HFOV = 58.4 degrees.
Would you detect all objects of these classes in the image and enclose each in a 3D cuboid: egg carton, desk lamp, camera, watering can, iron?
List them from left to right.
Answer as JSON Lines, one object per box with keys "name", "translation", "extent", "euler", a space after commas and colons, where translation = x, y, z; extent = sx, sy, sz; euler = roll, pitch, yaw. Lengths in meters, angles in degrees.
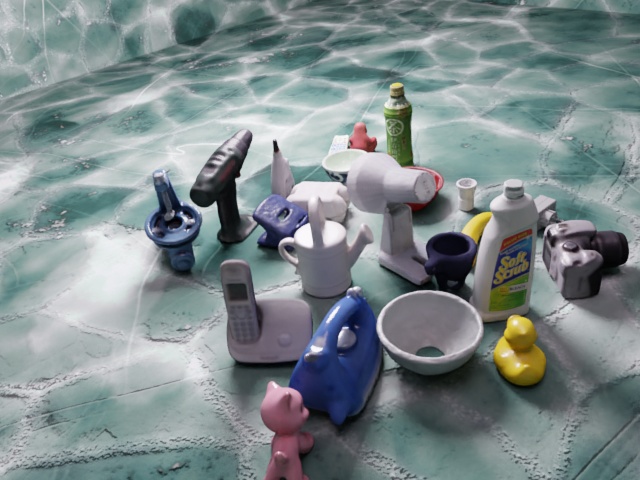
{"name": "egg carton", "translation": [-0.005, -0.085, 1.325], "extent": [0.150, 0.069, 0.107], "euler": [2, 35, 15]}
{"name": "watering can", "translation": [0.010, 0.003, 1.078], "extent": [0.173, 0.194, 0.100], "euler": [-15, 34, -11]}
{"name": "iron", "translation": [0.034, 0.153, 0.897], "extent": [0.118, 0.142, 0.259], "euler": [8, 37, 22]}
{"name": "desk lamp", "translation": [0.156, -0.054, 1.115], "extent": [0.118, 0.214, 0.202], "euler": [-29, 39, -28]}
{"name": "camera", "translation": [0.486, 0.021, 1.037], "extent": [0.136, 0.101, 0.143], "euler": [-5, 34, 5]}

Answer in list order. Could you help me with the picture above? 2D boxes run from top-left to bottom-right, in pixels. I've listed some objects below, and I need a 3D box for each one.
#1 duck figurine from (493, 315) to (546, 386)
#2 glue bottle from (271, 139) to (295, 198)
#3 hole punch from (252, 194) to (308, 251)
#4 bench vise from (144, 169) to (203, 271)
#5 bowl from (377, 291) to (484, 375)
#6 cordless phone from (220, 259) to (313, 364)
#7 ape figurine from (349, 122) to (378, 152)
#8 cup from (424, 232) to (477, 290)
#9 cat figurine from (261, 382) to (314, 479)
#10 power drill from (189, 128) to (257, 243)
{"name": "duck figurine", "translation": [0.308, 0.162, 0.878], "extent": [0.077, 0.086, 0.104], "euler": [-4, 34, 6]}
{"name": "glue bottle", "translation": [-0.093, -0.160, 1.361], "extent": [0.037, 0.173, 0.078], "euler": [6, 36, 20]}
{"name": "hole punch", "translation": [-0.082, -0.042, 1.257], "extent": [0.100, 0.091, 0.109], "euler": [10, 37, 24]}
{"name": "bench vise", "translation": [-0.331, -0.066, 1.226], "extent": [0.122, 0.220, 0.206], "euler": [-25, 37, -24]}
{"name": "bowl", "translation": [0.175, 0.160, 0.918], "extent": [0.167, 0.075, 0.167], "euler": [-5, 34, 4]}
{"name": "cordless phone", "translation": [-0.090, 0.113, 0.943], "extent": [0.147, 0.185, 0.094], "euler": [-4, 34, 5]}
{"name": "ape figurine", "translation": [0.114, -0.279, 1.568], "extent": [0.077, 0.092, 0.076], "euler": [13, 39, 28]}
{"name": "cup", "translation": [0.233, 0.052, 1.049], "extent": [0.118, 0.095, 0.091], "euler": [-33, 41, -33]}
{"name": "cat figurine", "translation": [-0.049, 0.259, 0.778], "extent": [0.067, 0.118, 0.127], "euler": [-4, 34, 6]}
{"name": "power drill", "translation": [-0.200, -0.112, 1.280], "extent": [0.075, 0.209, 0.230], "euler": [8, 37, 22]}
